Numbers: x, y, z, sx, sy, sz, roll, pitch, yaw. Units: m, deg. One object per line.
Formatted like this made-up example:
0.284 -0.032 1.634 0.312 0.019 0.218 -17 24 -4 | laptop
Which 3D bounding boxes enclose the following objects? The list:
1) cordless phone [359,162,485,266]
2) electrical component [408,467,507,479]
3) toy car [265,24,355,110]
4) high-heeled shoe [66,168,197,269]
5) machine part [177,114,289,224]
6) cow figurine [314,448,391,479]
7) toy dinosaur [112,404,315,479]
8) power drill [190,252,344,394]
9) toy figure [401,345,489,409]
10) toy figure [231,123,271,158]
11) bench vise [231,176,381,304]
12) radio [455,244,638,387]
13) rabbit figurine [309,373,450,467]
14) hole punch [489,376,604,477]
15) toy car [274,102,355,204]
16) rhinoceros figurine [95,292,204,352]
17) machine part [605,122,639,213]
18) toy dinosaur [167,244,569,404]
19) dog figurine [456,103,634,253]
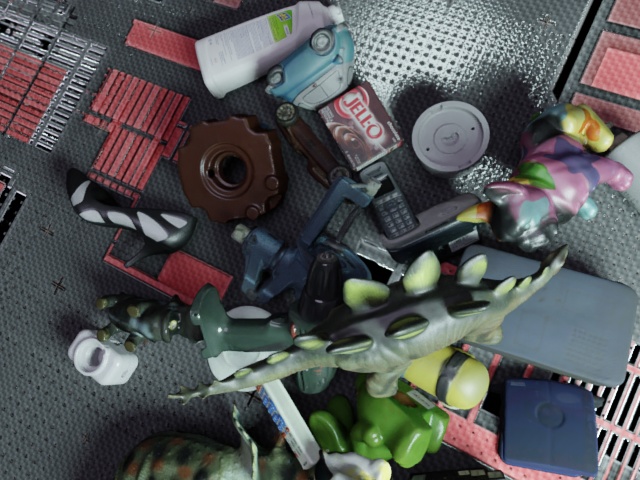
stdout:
0.143 -0.056 0.784 0.147 0.088 0.184 -27 57 8 | cordless phone
0.174 0.321 0.663 0.134 0.114 0.058 -10 77 14 | electrical component
-0.003 -0.261 0.854 0.162 0.109 0.103 -36 96 12 | toy car
-0.319 -0.066 0.899 0.145 0.086 0.249 -39 76 0 | high-heeled shoe
-0.138 -0.110 0.840 0.180 0.056 0.179 3 104 13 | machine part
0.037 0.334 0.653 0.098 0.068 0.167 7 114 32 | cow figurine
-0.202 0.336 0.761 0.405 0.131 0.192 -6 64 17 | toy dinosaur
-0.066 0.105 0.733 0.207 0.231 0.086 0 33 9 | power drill
0.137 0.160 0.723 0.180 0.089 0.082 33 94 17 | toy figure
-0.157 -0.169 0.894 0.155 0.057 0.064 1 46 16 | toy figure
-0.005 0.000 0.765 0.224 0.129 0.240 38 112 11 | bench vise
0.283 0.096 0.711 0.230 0.073 0.131 16 81 16 | radio
0.060 0.268 0.708 0.159 0.121 0.170 31 102 22 | rabbit figurine
0.283 0.232 0.672 0.142 0.092 0.115 3 74 18 | hole punch
-0.004 -0.128 0.827 0.053 0.089 0.202 -38 72 1 | toy car
-0.257 0.124 0.828 0.191 0.112 0.073 4 95 27 | rhinoceros figurine
0.451 -0.059 0.701 0.079 0.079 0.243 -37 72 4 | machine part
0.074 0.099 0.606 0.472 0.198 0.105 -24 61 -2 | toy dinosaur
0.271 -0.081 0.685 0.219 0.108 0.191 -11 69 -22 | dog figurine
